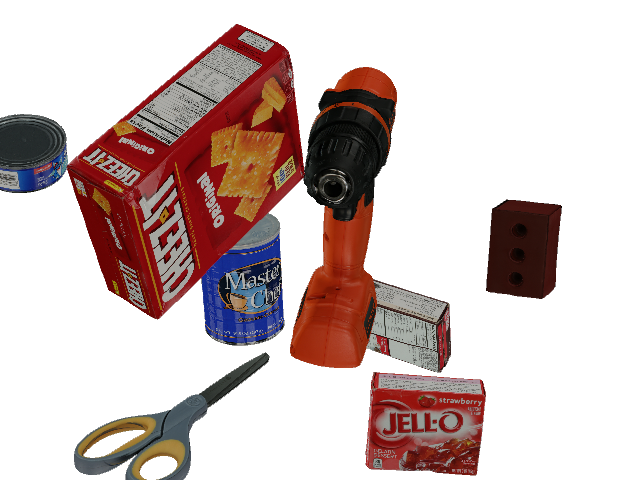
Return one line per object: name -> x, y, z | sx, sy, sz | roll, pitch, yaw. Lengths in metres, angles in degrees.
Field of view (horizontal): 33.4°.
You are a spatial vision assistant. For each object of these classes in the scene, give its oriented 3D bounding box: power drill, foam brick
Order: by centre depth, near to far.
power drill -> 0.016, -0.010, 0.730 | 0.057, 0.188, 0.184 | 10, 27, 7
foam brick -> 0.180, 0.007, 0.945 | 0.053, 0.078, 0.051 | 7, 16, 23

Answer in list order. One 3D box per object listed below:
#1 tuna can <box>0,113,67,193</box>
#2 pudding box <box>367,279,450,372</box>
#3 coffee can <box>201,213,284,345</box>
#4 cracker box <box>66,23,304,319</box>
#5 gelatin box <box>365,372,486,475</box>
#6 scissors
tuna can -> -0.288, -0.084, 1.030 | 0.086, 0.034, 0.086 | 3, 42, -3
pudding box -> 0.092, 0.096, 1.222 | 0.114, 0.090, 0.039 | 16, 49, 23
coffee can -> -0.098, 0.045, 1.331 | 0.103, 0.140, 0.103 | -2, 26, 1
cracker box -> -0.106, -0.059, 0.934 | 0.072, 0.164, 0.213 | 28, 57, 25
gelatin box -> 0.082, 0.145, 0.839 | 0.089, 0.073, 0.030 | 4, 21, 2
scissors -> -0.095, 0.144, 0.842 | 0.201, 0.016, 0.096 | -20, 35, -34
